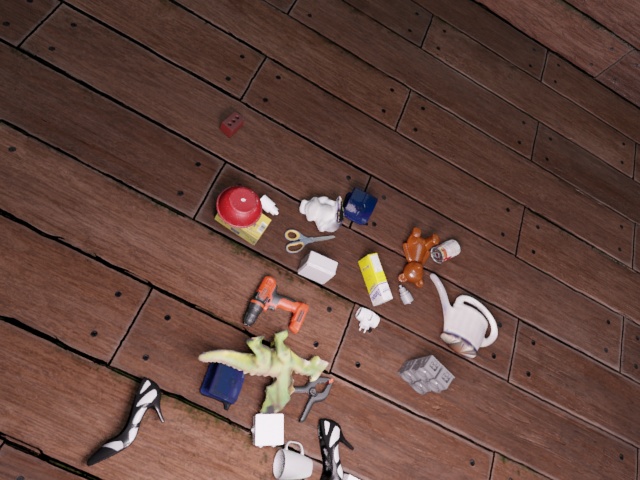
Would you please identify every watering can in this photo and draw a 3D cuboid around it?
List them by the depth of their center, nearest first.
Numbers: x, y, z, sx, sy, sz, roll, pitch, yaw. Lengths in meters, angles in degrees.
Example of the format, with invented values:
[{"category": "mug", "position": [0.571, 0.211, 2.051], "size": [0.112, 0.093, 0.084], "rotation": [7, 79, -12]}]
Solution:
[{"category": "watering can", "position": [0.518, 0.297, 1.941], "size": [0.347, 0.102, 0.228], "rotation": [36, 61, -5]}]

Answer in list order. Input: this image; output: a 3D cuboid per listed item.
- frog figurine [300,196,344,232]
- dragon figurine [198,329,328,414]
[{"category": "frog figurine", "position": [0.006, -0.097, 1.919], "size": [0.159, 0.121, 0.139], "rotation": [-2, 76, 15]}, {"category": "dragon figurine", "position": [-0.160, 0.412, 1.589], "size": [0.412, 0.121, 0.244], "rotation": [-10, 81, -31]}]
